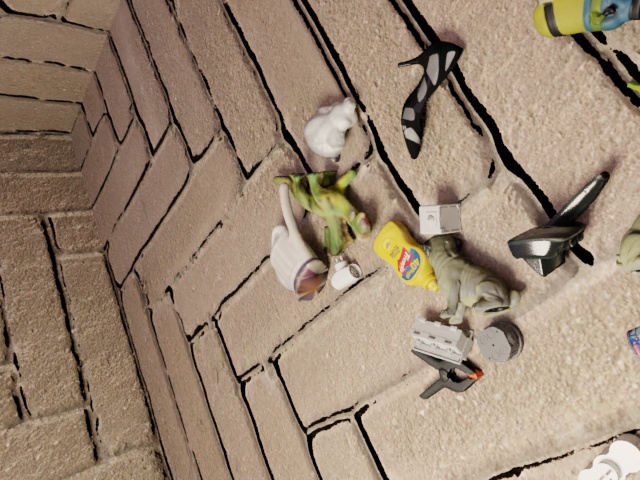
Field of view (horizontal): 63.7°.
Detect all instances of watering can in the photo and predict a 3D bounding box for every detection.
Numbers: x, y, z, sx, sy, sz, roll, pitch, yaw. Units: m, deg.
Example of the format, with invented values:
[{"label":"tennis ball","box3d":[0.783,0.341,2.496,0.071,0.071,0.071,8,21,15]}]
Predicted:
[{"label":"watering can","box3d":[-0.070,0.028,1.438,0.228,0.105,0.339,45,142,36]}]

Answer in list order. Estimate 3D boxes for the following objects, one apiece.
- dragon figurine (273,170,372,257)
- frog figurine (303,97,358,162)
[{"label":"dragon figurine","box3d":[0.004,-0.070,1.388,0.410,0.123,0.241,4,105,56]},{"label":"frog figurine","box3d":[0.032,-0.292,1.321,0.156,0.122,0.140,128,142,-50]}]
